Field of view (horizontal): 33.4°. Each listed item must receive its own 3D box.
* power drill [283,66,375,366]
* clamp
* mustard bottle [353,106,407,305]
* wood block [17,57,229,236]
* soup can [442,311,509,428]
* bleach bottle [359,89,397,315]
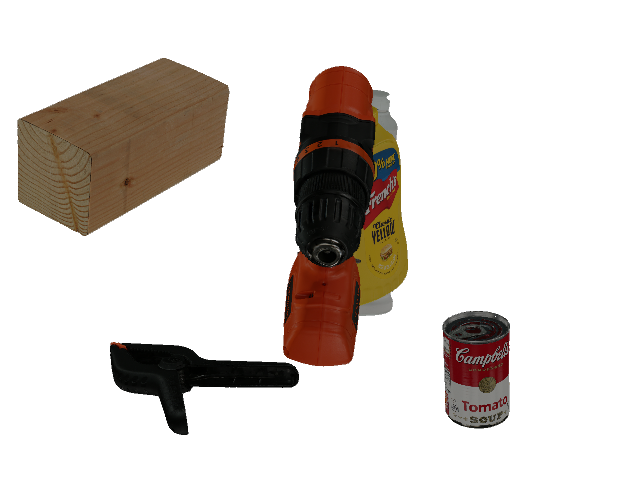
[{"bbox_3d":[0.006,-0.001,0.740,0.057,0.188,0.184,7,42,1],"label":"power drill"},{"bbox_3d":[-0.150,0.141,1.084,0.210,0.036,0.164,9,17,33],"label":"clamp"},{"bbox_3d":[0.035,-0.044,0.955,0.058,0.192,0.096,14,29,40],"label":"mustard bottle"},{"bbox_3d":[-0.188,-0.097,1.043,0.090,0.091,0.205,26,36,22],"label":"wood block"},{"bbox_3d":[0.160,0.133,1.097,0.068,0.102,0.068,-4,22,1],"label":"soup can"},{"bbox_3d":[0.054,-0.046,1.236,0.068,0.251,0.103,-2,22,-21],"label":"bleach bottle"}]
